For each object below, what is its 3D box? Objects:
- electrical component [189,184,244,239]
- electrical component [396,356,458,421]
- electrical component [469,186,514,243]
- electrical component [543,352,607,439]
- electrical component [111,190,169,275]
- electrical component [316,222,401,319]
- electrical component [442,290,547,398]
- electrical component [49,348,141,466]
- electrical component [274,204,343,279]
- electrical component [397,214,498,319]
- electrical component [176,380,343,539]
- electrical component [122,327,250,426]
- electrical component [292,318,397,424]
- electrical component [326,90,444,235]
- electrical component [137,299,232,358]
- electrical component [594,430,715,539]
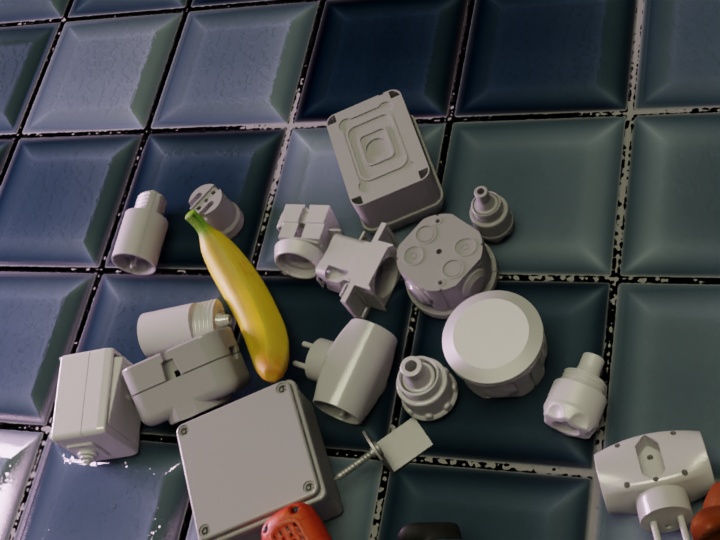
[{"bbox_3d":[-0.137,-0.055,1.020,0.040,0.046,0.040,-9,59,16],"label":"electrical component"},{"bbox_3d":[0.049,0.089,0.856,0.048,0.062,0.048,-9,59,16],"label":"electrical component"},{"bbox_3d":[0.109,-0.050,0.914,0.035,0.061,0.035,-9,59,16],"label":"electrical component"},{"bbox_3d":[0.168,0.093,0.820,0.043,0.043,0.062,16,67,28],"label":"electrical component"},{"bbox_3d":[-0.209,-0.041,1.041,0.043,0.043,0.081,-1,61,21],"label":"electrical component"},{"bbox_3d":[0.000,0.000,0.939,0.064,0.042,0.081,16,68,32],"label":"electrical component"},{"bbox_3d":[0.109,0.061,0.856,0.080,0.051,0.080,-9,59,16],"label":"electrical component"},{"bbox_3d":[-0.226,0.124,0.941,0.061,0.061,0.096,-11,58,15],"label":"electrical component"},{"bbox_3d":[-0.049,-0.026,0.971,0.066,0.048,0.055,3,55,22],"label":"electrical component"},{"bbox_3d":[0.073,-0.003,0.907,0.080,0.051,0.080,-9,58,16],"label":"electrical component"},{"bbox_3d":[-0.082,0.161,0.868,0.109,0.056,0.108,-24,56,7],"label":"electrical component"},{"bbox_3d":[-0.146,0.094,0.918,0.095,0.054,0.059,-24,86,14],"label":"electrical component"},{"bbox_3d":[-0.019,0.080,0.898,0.079,0.044,0.077,15,68,27],"label":"electrical component"},{"bbox_3d":[0.023,-0.096,0.976,0.078,0.057,0.113,-22,56,8],"label":"electrical component"},{"bbox_3d":[-0.154,0.052,0.966,0.081,0.043,0.043,-12,58,14],"label":"electrical component"},{"bbox_3d":[0.212,0.159,0.760,0.077,0.043,0.079,-15,46,12],"label":"electrical component"}]
